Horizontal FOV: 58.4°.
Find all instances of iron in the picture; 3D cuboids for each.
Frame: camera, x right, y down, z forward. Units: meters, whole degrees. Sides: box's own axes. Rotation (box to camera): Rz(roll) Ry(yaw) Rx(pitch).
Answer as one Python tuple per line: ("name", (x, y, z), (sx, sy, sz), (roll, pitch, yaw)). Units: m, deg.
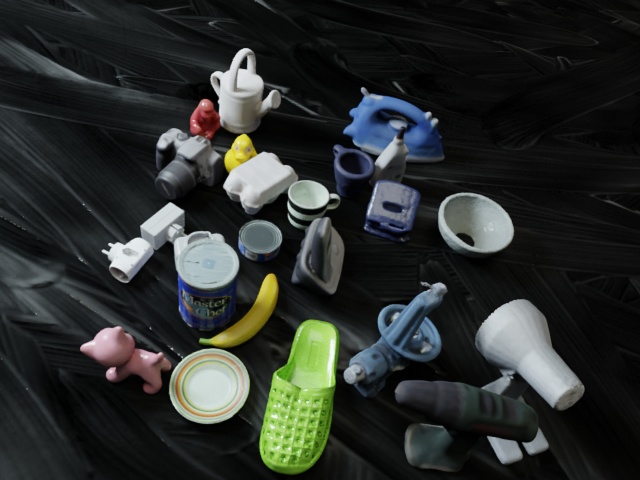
("iron", (0.195, -0.278, 1.378), (0.258, 0.141, 0.118), (16, 50, 0))

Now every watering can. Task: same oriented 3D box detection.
("watering can", (-0.172, -0.347, 1.317), (0.173, 0.194, 0.101), (11, 50, -3))

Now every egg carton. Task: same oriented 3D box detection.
("egg carton", (-0.126, -0.124, 1.231), (0.107, 0.069, 0.151), (39, 54, 18))

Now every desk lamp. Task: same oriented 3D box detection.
("desk lamp", (0.337, 0.234, 0.956), (0.118, 0.213, 0.203), (-12, 55, -20))

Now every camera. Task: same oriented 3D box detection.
("camera", (-0.293, -0.159, 1.200), (0.143, 0.101, 0.137), (28, 52, 11))

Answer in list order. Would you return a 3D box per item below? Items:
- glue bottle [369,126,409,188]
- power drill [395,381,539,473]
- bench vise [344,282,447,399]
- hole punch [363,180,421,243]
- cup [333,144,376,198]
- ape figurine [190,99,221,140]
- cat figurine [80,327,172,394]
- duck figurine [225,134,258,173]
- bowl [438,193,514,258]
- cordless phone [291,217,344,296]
("glue bottle", (0.163, -0.185, 1.277), (0.078, 0.173, 0.037), (-11, 55, -20))
("power drill", (0.204, 0.288, 0.887), (0.229, 0.208, 0.075), (8, 51, -6))
("bench vise", (0.139, 0.172, 0.957), (0.121, 0.220, 0.208), (31, 52, 13))
("hole punch", (0.156, -0.062, 1.230), (0.108, 0.091, 0.101), (16, 50, 1))
("cup", (0.061, -0.148, 1.275), (0.092, 0.095, 0.117), (-26, 61, -29))
("ape figurine", (-0.262, -0.280, 1.309), (0.078, 0.092, 0.076), (-21, 59, -26))
("cat figurine", (-0.307, 0.183, 0.915), (0.128, 0.118, 0.067), (14, 50, -1))
("duck figurine", (-0.170, -0.196, 1.267), (0.077, 0.086, 0.104), (8, 51, -6))
("bowl", (0.328, -0.020, 1.245), (0.167, 0.075, 0.167), (6, 51, -8))
("cordless phone", (0.010, 0.004, 1.084), (0.094, 0.185, 0.147), (13, 50, -2))
